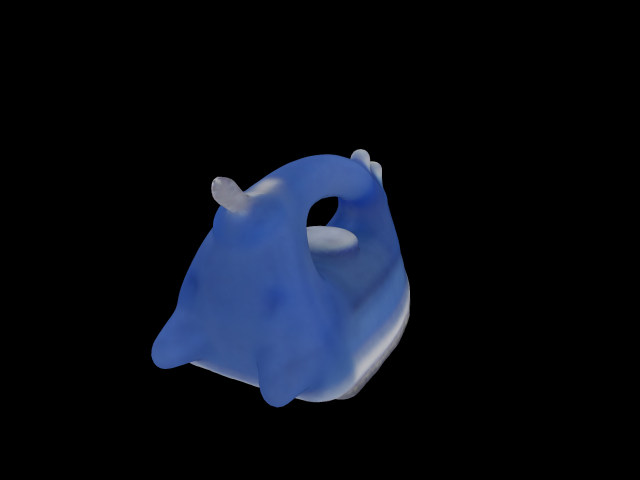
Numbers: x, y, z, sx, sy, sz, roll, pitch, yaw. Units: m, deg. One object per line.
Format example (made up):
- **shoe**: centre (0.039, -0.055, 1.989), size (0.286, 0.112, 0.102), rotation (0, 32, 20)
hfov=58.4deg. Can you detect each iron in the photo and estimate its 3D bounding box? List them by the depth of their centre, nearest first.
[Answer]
- **iron**: centre (0.004, 0.001, 0.400), size (0.118, 0.141, 0.259), rotation (10, 23, 26)
